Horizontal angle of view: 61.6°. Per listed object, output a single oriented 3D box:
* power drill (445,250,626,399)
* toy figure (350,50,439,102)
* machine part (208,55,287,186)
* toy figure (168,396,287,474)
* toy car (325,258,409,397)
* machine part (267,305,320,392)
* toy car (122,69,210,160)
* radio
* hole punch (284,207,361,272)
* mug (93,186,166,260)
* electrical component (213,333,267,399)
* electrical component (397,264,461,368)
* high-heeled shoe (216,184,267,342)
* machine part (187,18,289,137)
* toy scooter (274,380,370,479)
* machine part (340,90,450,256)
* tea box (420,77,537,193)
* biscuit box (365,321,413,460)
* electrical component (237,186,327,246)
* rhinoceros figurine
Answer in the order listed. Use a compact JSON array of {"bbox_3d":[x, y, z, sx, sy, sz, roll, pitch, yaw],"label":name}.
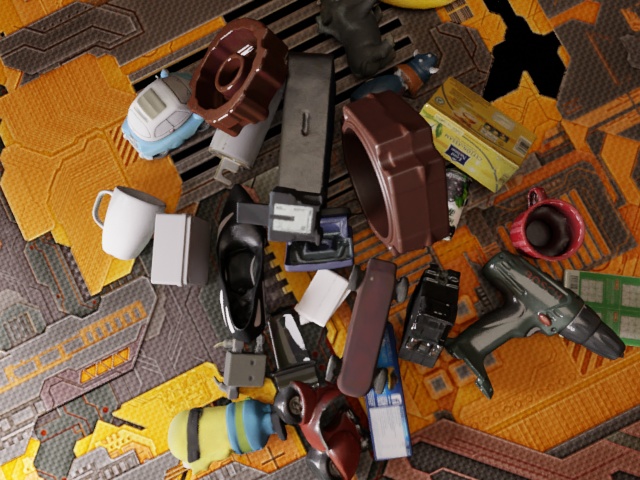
[{"bbox_3d":[0.306,0.145,0.811,0.207,0.086,0.232,-43,76,5],"label":"power drill"},{"bbox_3d":[0.123,-0.254,0.875,0.154,0.058,0.064,-30,90,-5],"label":"toy figure"},{"bbox_3d":[-0.114,-0.206,0.871,0.079,0.079,0.243,24,87,4],"label":"machine part"},{"bbox_3d":[-0.143,0.289,0.829,0.180,0.082,0.089,-16,88,3],"label":"toy figure"},{"bbox_3d":[0.069,0.127,0.784,0.089,0.053,0.202,12,88,3],"label":"toy car"},{"bbox_3d":[-0.050,0.175,0.856,0.084,0.039,0.138,-14,86,7],"label":"machine part"},{"bbox_3d":[-0.253,-0.210,0.867,0.162,0.103,0.109,-38,84,-3],"label":"toy car"},{"bbox_3d":[-0.018,-0.159,0.835,0.073,0.131,0.229,5,86,3],"label":"radio"},{"bbox_3d":[-0.002,-0.003,0.830,0.142,0.116,0.092,-8,92,5],"label":"hole punch"},{"bbox_3d":[-0.317,-0.028,0.866,0.110,0.081,0.107,21,96,-1],"label":"mug"},{"bbox_3d":[-0.128,0.200,0.856,0.078,0.045,0.102,1,87,-25],"label":"electrical component"},{"bbox_3d":[0.160,0.120,0.802,0.058,0.115,0.134,19,130,6],"label":"electrical component"},{"bbox_3d":[-0.124,0.028,0.818,0.086,0.145,0.248,-10,86,1],"label":"high-heeled shoe"},{"bbox_3d":[-0.123,-0.243,0.803,0.179,0.056,0.179,-17,62,36],"label":"machine part"},{"bbox_3d":[0.022,0.274,0.821,0.135,0.075,0.183,-33,102,-28],"label":"toy scooter"},{"bbox_3d":[0.102,-0.094,0.772,0.087,0.200,0.202,-21,40,-7],"label":"machine part"},{"bbox_3d":[0.237,-0.165,0.837,0.170,0.068,0.098,37,54,7],"label":"tea box"},{"bbox_3d":[0.096,0.227,0.831,0.059,0.063,0.202,-8,84,3],"label":"biscuit box"},{"bbox_3d":[-0.052,-0.034,0.746,0.119,0.048,0.074,3,104,4],"label":"electrical component"},{"bbox_3d":[0.052,-0.357,0.884,0.112,0.073,0.190,-27,86,11],"label":"rhinoceros figurine"}]
